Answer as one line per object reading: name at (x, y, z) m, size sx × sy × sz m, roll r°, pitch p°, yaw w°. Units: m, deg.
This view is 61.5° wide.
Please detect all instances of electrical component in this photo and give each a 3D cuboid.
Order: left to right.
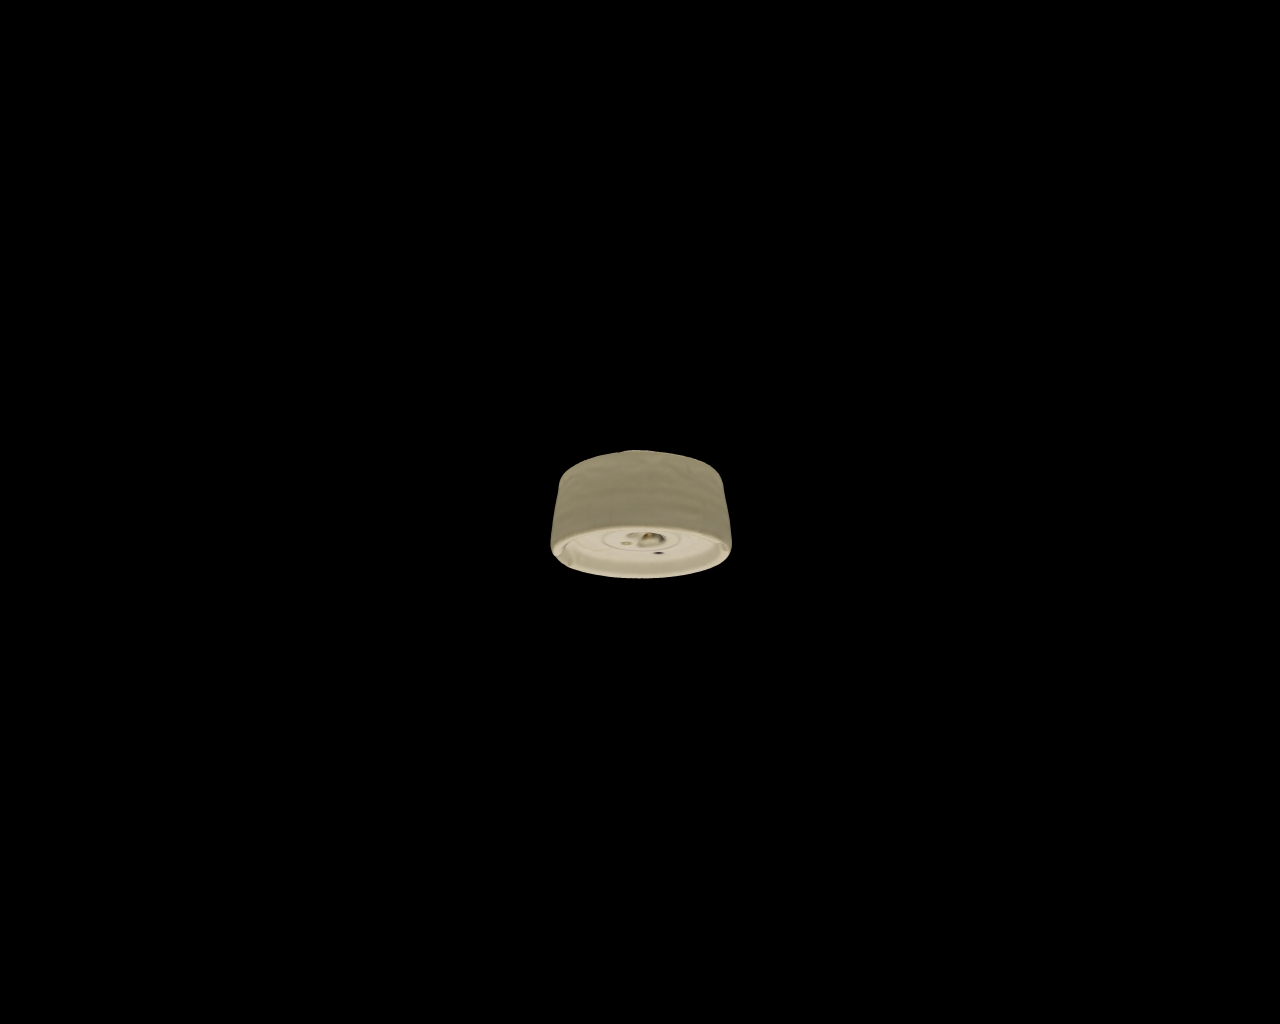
electrical component at (0.001, -0.003, 0.650) m, size 0.108 × 0.060 × 0.108 m, roll 0°, pitch -19°, yaw 0°
